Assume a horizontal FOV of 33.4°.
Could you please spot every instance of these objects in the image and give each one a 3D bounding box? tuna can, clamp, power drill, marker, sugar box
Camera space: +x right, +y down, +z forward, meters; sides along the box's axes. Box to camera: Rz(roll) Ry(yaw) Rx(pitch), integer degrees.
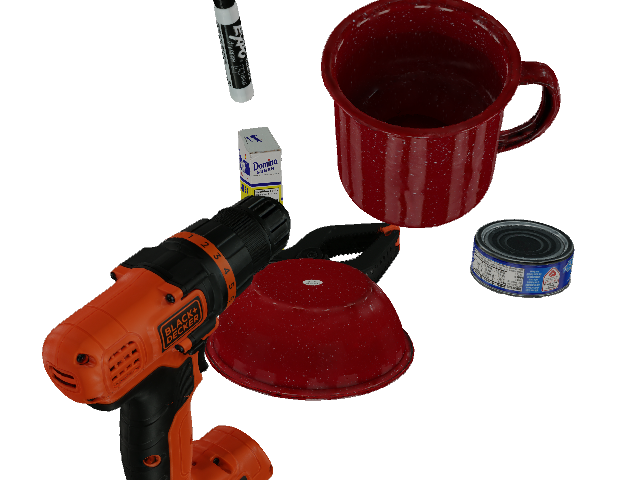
[{"bbox_3d":[0.172,0.014,0.910,0.086,0.034,0.086,1,27,-1],"label":"tuna can"},{"bbox_3d":[-0.007,0.035,1.020,0.209,0.036,0.165,-17,38,-20],"label":"clamp"},{"bbox_3d":[-0.075,0.082,0.638,0.057,0.188,0.184,18,39,34],"label":"power drill"},{"bbox_3d":[-0.066,-0.152,0.794,0.020,0.020,0.121,0,-38,6],"label":"marker"},{"bbox_3d":[-0.074,-0.043,1.325,0.048,0.176,0.093,-9,25,-11],"label":"sugar box"}]

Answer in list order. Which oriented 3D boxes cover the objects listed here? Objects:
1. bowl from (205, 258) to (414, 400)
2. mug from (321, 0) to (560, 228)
[{"bbox_3d":[-0.007,0.056,0.807,0.162,0.055,0.162,2,23,-1],"label":"bowl"},{"bbox_3d":[0.060,-0.062,0.528,0.117,0.093,0.081,-9,-35,-3],"label":"mug"}]
